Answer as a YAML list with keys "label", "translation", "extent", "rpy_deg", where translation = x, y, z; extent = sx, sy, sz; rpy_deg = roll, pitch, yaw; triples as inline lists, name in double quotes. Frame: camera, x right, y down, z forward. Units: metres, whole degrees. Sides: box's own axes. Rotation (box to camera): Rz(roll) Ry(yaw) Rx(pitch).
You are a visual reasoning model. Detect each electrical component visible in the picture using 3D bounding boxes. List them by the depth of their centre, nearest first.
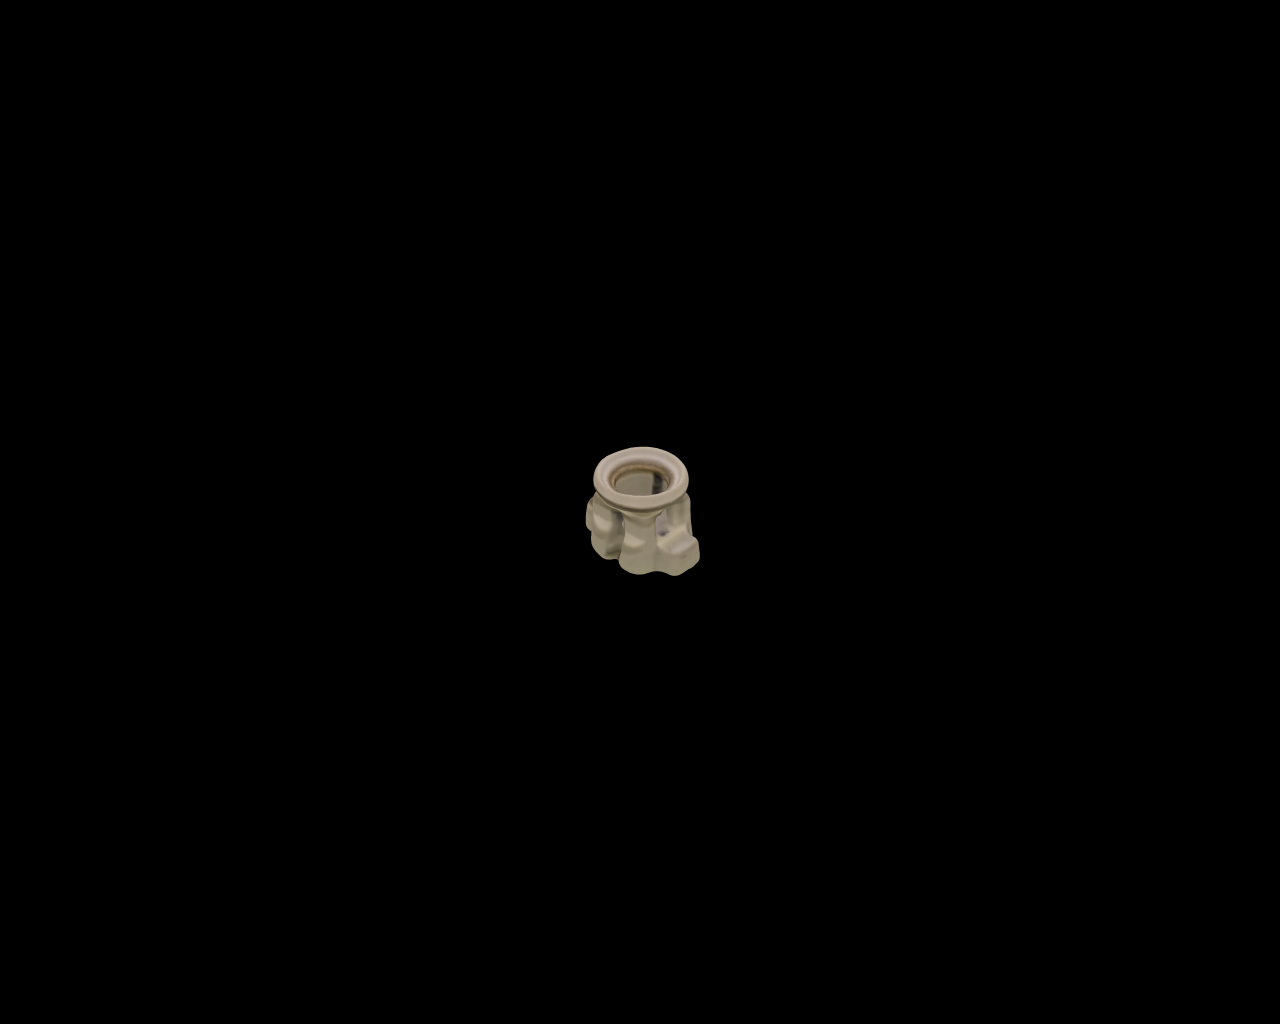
- label: "electrical component"
  translation: [0.001, -0.003, 0.650]
  extent: [0.078, 0.056, 0.058]
  rpy_deg: [30, 46, 33]
